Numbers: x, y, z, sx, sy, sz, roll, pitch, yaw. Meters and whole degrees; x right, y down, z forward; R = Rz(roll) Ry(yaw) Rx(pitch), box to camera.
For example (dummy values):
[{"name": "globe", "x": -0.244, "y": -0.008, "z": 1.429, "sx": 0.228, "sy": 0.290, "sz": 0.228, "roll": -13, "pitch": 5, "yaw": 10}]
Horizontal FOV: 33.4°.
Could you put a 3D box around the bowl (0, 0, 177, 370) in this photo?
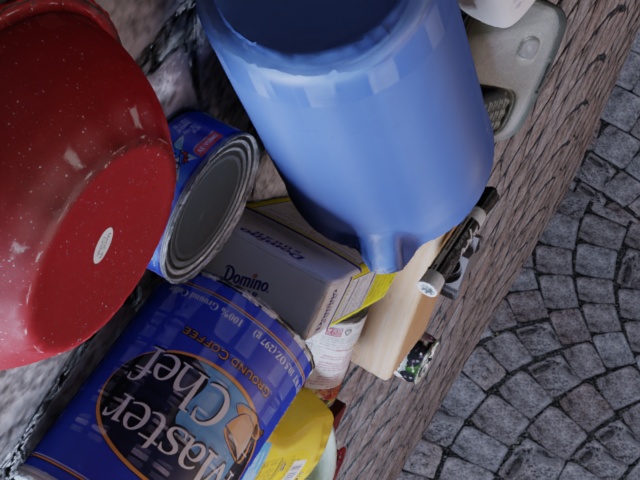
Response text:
[{"name": "bowl", "x": -0.102, "y": -0.009, "z": 0.404, "sx": 0.162, "sy": 0.055, "sz": 0.162, "roll": -56, "pitch": 164, "yaw": -25}]

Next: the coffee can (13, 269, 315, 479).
[{"name": "coffee can", "x": -0.082, "y": 0.099, "z": 0.581, "sx": 0.140, "sy": 0.103, "sz": 0.103, "roll": -56, "pitch": 165, "yaw": -24}]

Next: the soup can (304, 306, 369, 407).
[{"name": "soup can", "x": -0.004, "y": 0.087, "z": 0.910, "sx": 0.068, "sy": 0.068, "sz": 0.102, "roll": -41, "pitch": 155, "yaw": -55}]

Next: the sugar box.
[{"name": "sugar box", "x": -0.013, "y": 0.013, "z": 0.686, "sx": 0.048, "sy": 0.093, "sz": 0.176, "roll": -66, "pitch": 165, "yaw": 15}]

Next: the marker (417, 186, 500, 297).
[{"name": "marker", "x": 0.121, "y": -0.001, "z": 0.914, "sx": 0.121, "sy": 0.020, "sz": 0.020, "roll": -53, "pitch": 164, "yaw": -27}]

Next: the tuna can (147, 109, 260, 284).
[{"name": "tuna can", "x": -0.067, "y": -0.022, "z": 0.544, "sx": 0.086, "sy": 0.034, "sz": 0.086, "roll": -56, "pitch": 165, "yaw": -24}]

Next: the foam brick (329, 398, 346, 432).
[{"name": "foam brick", "x": -0.025, "y": 0.158, "z": 0.948, "sx": 0.051, "sy": 0.078, "sz": 0.053, "roll": -38, "pitch": 152, "yaw": -55}]

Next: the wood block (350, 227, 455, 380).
[{"name": "wood block", "x": 0.070, "y": 0.020, "z": 1.002, "sx": 0.090, "sy": 0.090, "sz": 0.206, "roll": -46, "pitch": 159, "yaw": -45}]

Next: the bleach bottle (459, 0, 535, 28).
[{"name": "bleach bottle", "x": 0.134, "y": -0.250, "z": 0.772, "sx": 0.102, "sy": 0.068, "sz": 0.250, "roll": -58, "pitch": 164, "yaw": -6}]

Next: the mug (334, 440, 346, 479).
[{"name": "mug", "x": -0.027, "y": 0.217, "z": 1.044, "sx": 0.117, "sy": 0.081, "sz": 0.093, "roll": -45, "pitch": 158, "yaw": -49}]

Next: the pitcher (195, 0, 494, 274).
[{"name": "pitcher", "x": 0.018, "y": -0.095, "z": 0.556, "sx": 0.145, "sy": 0.149, "sz": 0.242, "roll": -45, "pitch": 161, "yaw": -3}]

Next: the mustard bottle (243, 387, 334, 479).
[{"name": "mustard bottle", "x": -0.066, "y": 0.148, "z": 0.706, "sx": 0.096, "sy": 0.058, "sz": 0.191, "roll": -51, "pitch": 159, "yaw": 16}]
